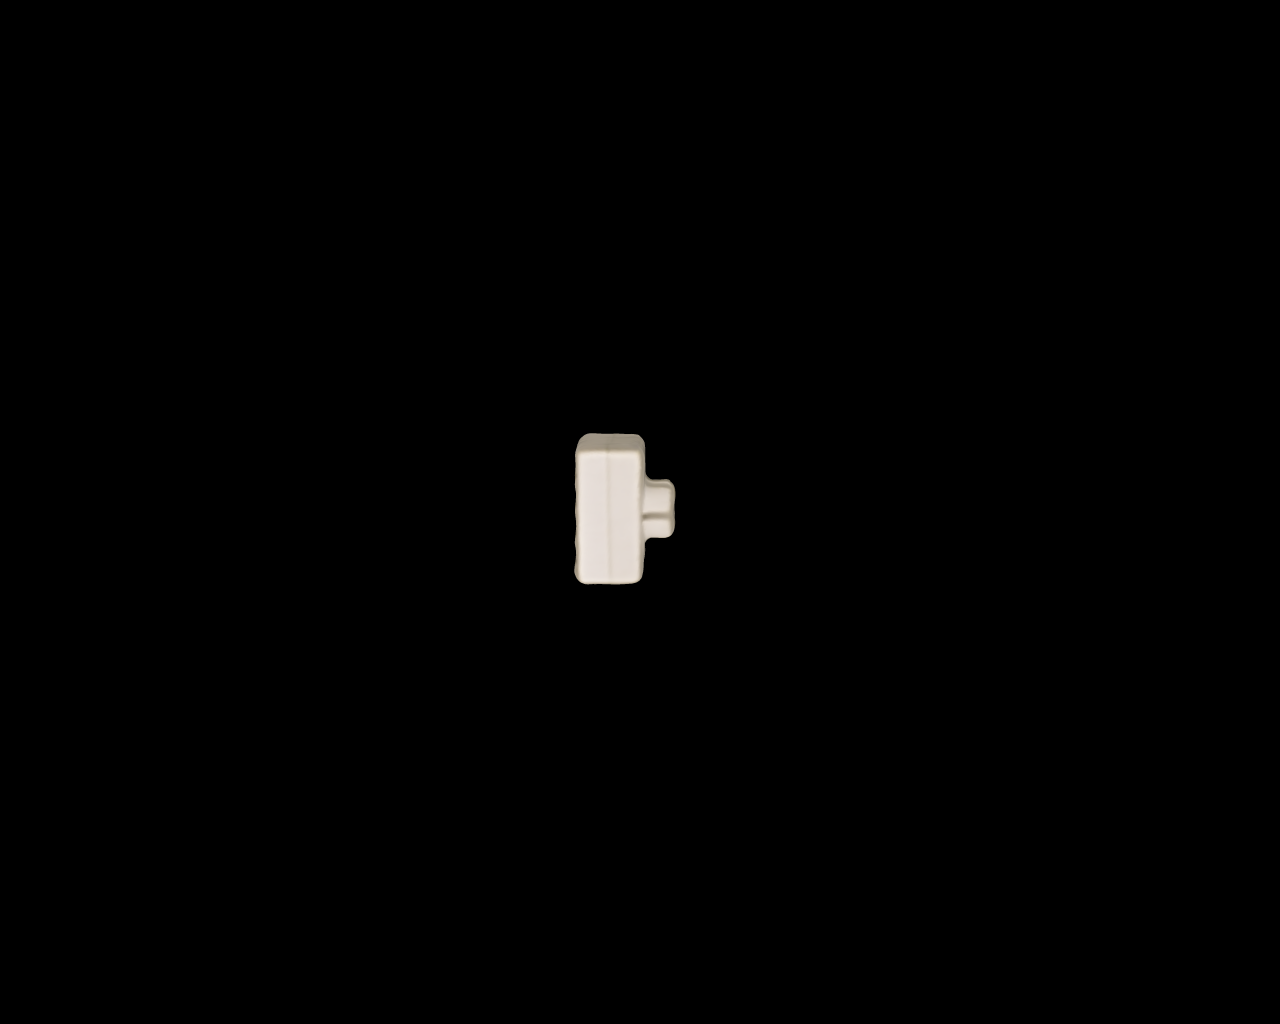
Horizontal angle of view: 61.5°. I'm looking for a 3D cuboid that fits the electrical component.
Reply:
[{"bbox_3d":[0.001,-0.003,0.650,0.076,0.083,0.047,0,16,0],"label":"electrical component"}]
